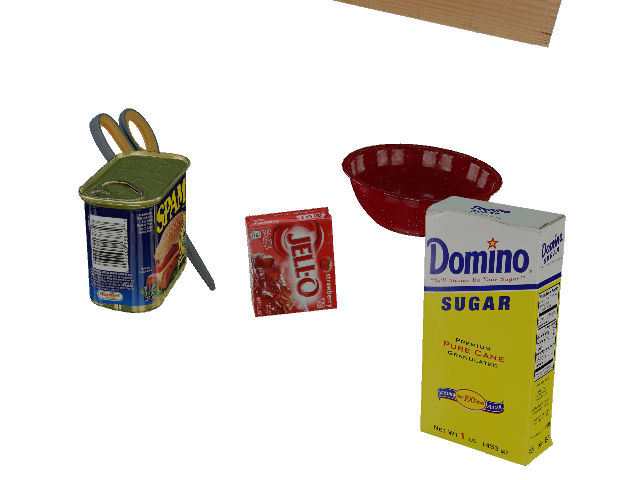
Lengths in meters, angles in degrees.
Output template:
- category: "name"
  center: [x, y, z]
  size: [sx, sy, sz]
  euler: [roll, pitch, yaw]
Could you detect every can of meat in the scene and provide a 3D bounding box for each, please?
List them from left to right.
- category: "can of meat"
  center: [-0.128, -0.007, 0.753]
  size: [0.057, 0.084, 0.102]
  euler: [6, 23, 8]

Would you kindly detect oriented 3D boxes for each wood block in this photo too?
- category: "wood block"
  center: [0.082, -0.224, 0.788]
  size: [0.206, 0.090, 0.091]
  euler: [14, -28, 8]

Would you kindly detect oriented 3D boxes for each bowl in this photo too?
- category: "bowl"
  center: [0.100, -0.046, 1.080]
  size: [0.162, 0.055, 0.162]
  euler: [4, 24, -2]

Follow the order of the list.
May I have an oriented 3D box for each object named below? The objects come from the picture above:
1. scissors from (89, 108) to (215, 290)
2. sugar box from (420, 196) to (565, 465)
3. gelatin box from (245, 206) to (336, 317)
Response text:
- category: "scissors"
  center: [-0.155, -0.050, 1.055]
  size: [0.016, 0.201, 0.096]
  euler: [-26, 26, 25]
- category: "sugar box"
  center: [0.120, 0.063, 0.761]
  size: [0.093, 0.176, 0.048]
  euler: [12, 23, 37]
- category: "gelatin box"
  center: [-0.025, 0.019, 0.922]
  size: [0.073, 0.089, 0.030]
  euler: [-6, 25, -6]
